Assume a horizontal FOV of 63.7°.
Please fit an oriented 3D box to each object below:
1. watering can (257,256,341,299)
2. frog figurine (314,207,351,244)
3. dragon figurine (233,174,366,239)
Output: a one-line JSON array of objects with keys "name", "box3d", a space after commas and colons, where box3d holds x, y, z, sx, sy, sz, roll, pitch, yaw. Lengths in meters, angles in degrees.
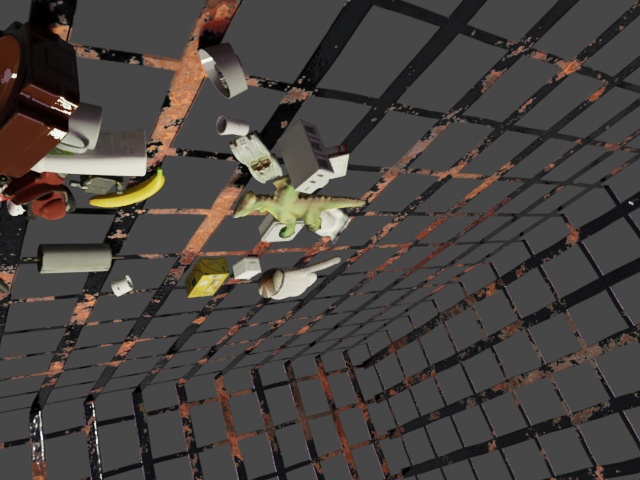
[{"name": "watering can", "box3d": [-0.095, 0.141, 1.965, 0.224, 0.106, 0.342, 5, 146, -44]}, {"name": "frog figurine", "box3d": [0.005, -0.081, 1.610, 0.159, 0.126, 0.135, 29, 137, -12]}, {"name": "dragon figurine", "box3d": [-0.042, -0.116, 1.416, 0.412, 0.124, 0.238, -16, 160, -16]}]
